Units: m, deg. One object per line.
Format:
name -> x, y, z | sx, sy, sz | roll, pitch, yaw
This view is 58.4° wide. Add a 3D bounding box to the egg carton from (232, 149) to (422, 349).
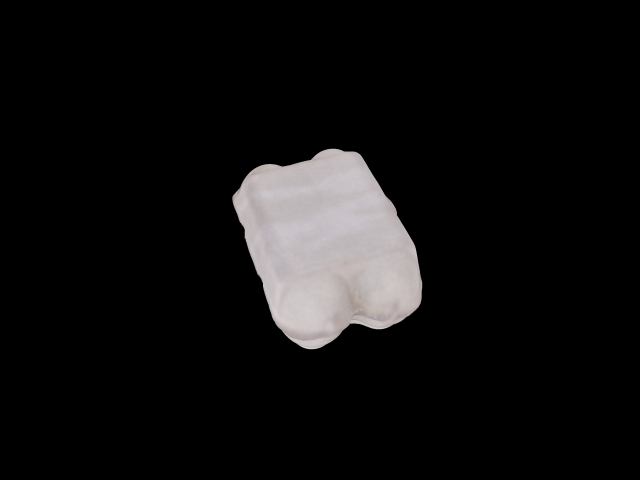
egg carton -> 0.004, 0.001, 0.400 | 0.107, 0.069, 0.150 | -15, 50, -13
